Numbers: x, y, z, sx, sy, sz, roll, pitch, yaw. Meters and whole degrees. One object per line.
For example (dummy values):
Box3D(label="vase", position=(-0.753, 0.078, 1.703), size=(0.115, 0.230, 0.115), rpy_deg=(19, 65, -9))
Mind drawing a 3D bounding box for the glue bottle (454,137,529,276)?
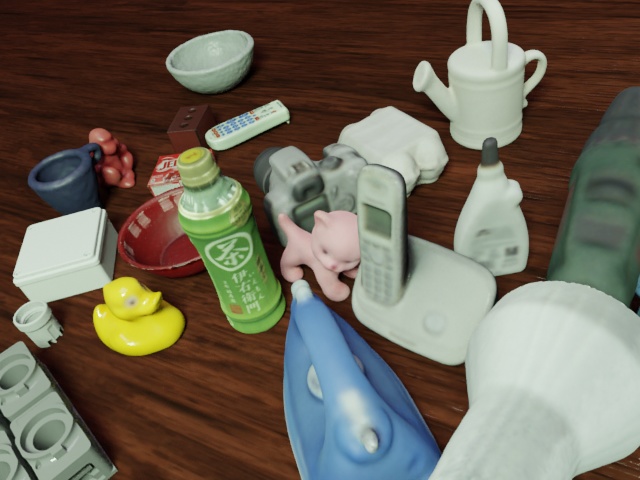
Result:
Box3D(label="glue bottle", position=(0.175, -0.032, 0.587), size=(0.078, 0.173, 0.037), rpy_deg=(-8, 43, 8))

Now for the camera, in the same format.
Box3D(label="camera", position=(-0.023, -0.084, 0.751), size=(0.143, 0.101, 0.136), rpy_deg=(-28, 44, -14))

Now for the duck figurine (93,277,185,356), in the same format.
Box3D(label="duck figurine", position=(-0.213, 0.077, 0.643), size=(0.104, 0.086, 0.077), rpy_deg=(0, 44, 16))

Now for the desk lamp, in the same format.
Box3D(label="desk lamp", position=(0.126, 0.159, 0.368), size=(0.117, 0.214, 0.203), rpy_deg=(20, 53, 32))

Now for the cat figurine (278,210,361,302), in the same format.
Box3D(label="cat figurine", position=(0.006, 0.002, 0.639), size=(0.127, 0.118, 0.067), rpy_deg=(19, 52, 31))

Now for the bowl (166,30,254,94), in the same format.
Box3D(label="bowl", position=(-0.196, -0.323, 1.072), size=(0.167, 0.075, 0.167), rpy_deg=(-8, 43, 7))

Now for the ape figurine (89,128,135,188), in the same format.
Box3D(label="ape figurine", position=(-0.329, -0.131, 0.892), size=(0.076, 0.092, 0.078), rpy_deg=(8, 47, 23))

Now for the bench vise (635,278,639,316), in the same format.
Box3D(label="bench vise", position=(0.287, 0.049, 0.435), size=(0.121, 0.220, 0.208), rpy_deg=(20, 53, 32))

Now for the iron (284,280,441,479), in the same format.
Box3D(label="iron", position=(0.011, 0.115, 0.500), size=(0.119, 0.142, 0.257), rpy_deg=(-22, 43, -7))

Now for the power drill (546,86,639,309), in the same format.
Box3D(label="power drill", position=(0.242, 0.010, 0.497), size=(0.075, 0.209, 0.230), rpy_deg=(12, 49, 27))

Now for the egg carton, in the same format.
Box3D(label="egg carton", position=(0.097, -0.121, 0.781), size=(0.107, 0.069, 0.149), rpy_deg=(-31, 45, -18))

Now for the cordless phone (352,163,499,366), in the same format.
Box3D(label="cordless phone", position=(0.094, 0.021, 0.545), size=(0.147, 0.185, 0.094), rpy_deg=(20, 53, 32))

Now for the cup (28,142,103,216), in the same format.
Box3D(label="cup", position=(-0.353, -0.079, 0.841), size=(0.091, 0.095, 0.118), rpy_deg=(12, 49, 27))

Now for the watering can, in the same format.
Box3D(label="watering can", position=(0.215, -0.225, 0.766), size=(0.173, 0.194, 0.100), rpy_deg=(-29, 44, -15))
